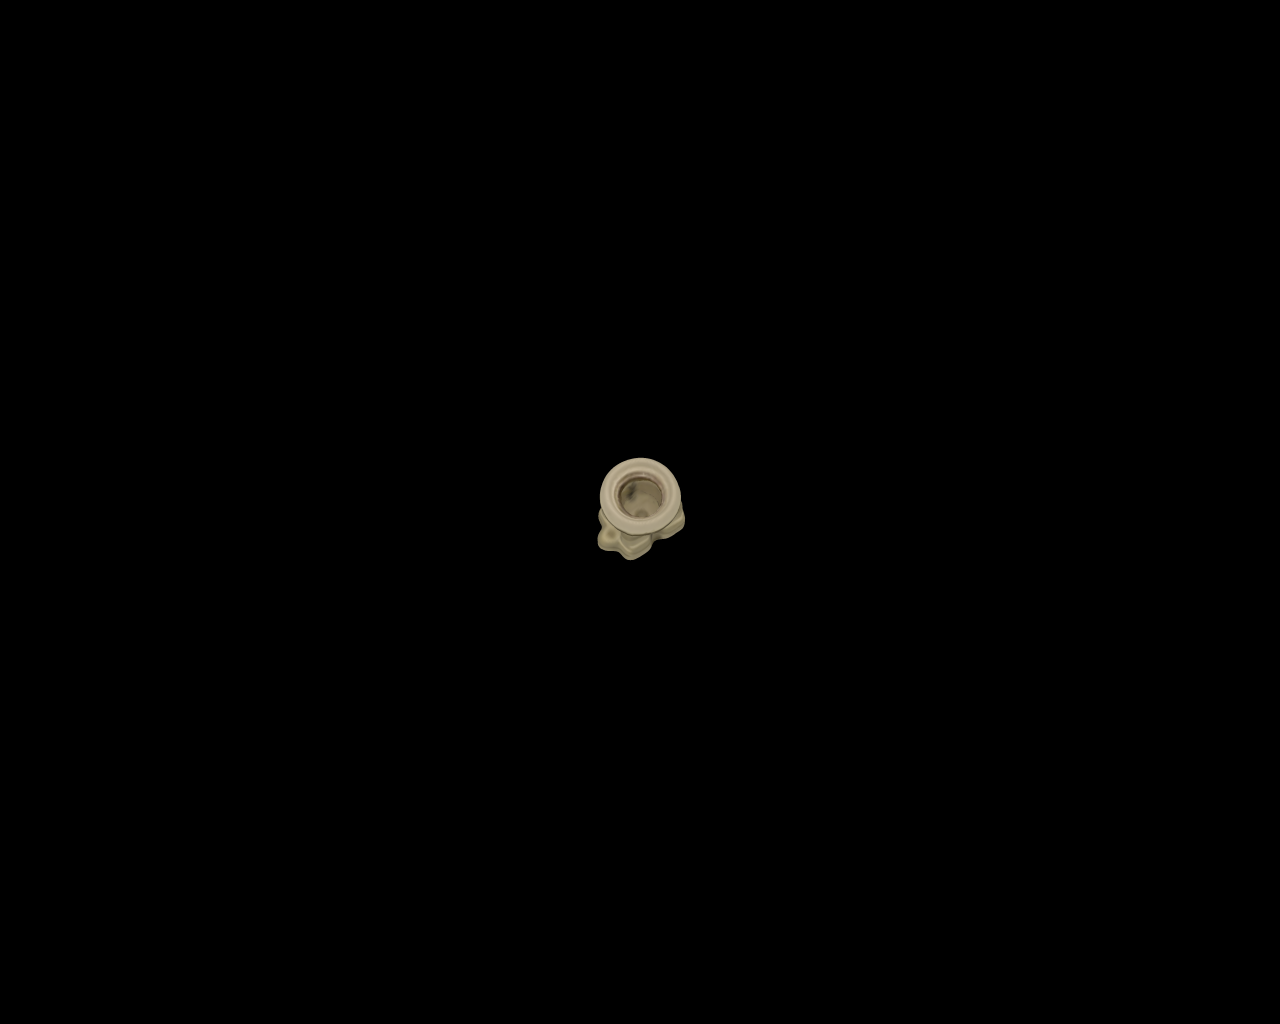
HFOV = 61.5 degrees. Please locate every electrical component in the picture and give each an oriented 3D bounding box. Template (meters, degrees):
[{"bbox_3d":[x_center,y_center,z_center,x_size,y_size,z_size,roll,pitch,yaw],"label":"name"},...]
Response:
[{"bbox_3d":[0.001,-0.003,0.650,0.066,0.048,0.055,-33,-16,-11],"label":"electrical component"}]
